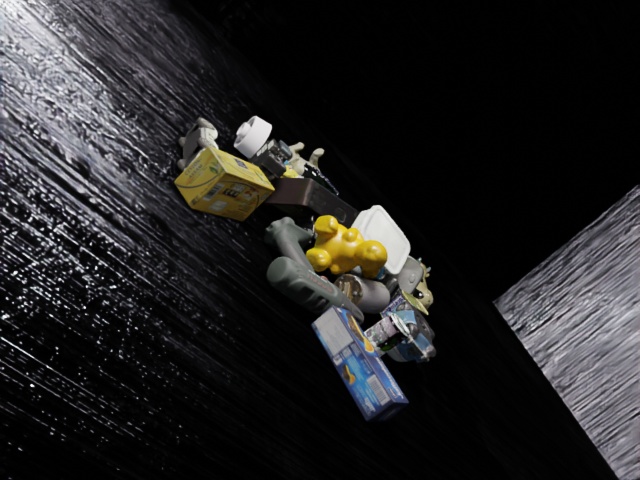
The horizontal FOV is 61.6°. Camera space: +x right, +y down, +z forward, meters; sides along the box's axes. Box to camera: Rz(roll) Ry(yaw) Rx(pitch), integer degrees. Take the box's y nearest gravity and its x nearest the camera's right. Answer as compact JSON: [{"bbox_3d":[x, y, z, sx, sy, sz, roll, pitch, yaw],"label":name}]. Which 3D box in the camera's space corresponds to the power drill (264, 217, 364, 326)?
[{"bbox_3d":[-0.023,0.064,1.037,0.232,0.086,0.207,30,29,-43],"label":"power drill"}]

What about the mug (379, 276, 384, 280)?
[{"bbox_3d":[0.186,0.083,1.595,0.109,0.081,0.107,52,24,-9],"label":"mug"}]

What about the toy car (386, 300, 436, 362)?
[{"bbox_3d":[0.184,0.212,1.161,0.109,0.103,0.162,49,18,-14],"label":"toy car"}]

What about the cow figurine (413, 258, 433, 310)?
[{"bbox_3d":[0.286,0.138,1.620,0.085,0.127,0.195,43,16,-27],"label":"cow figurine"}]

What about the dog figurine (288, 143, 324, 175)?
[{"bbox_3d":[-0.054,-0.182,1.629,0.173,0.121,0.190,22,-31,25],"label":"dog figurine"}]

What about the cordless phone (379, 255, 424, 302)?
[{"bbox_3d":[0.202,0.100,1.387,0.089,0.146,0.184,35,-6,17],"label":"cordless phone"}]

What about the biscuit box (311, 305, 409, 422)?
[{"bbox_3d":[0.065,0.207,0.909,0.062,0.059,0.203,27,24,-53],"label":"biscuit box"}]

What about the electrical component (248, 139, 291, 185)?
[{"bbox_3d":[-0.125,-0.169,1.239,0.058,0.134,0.115,40,18,-26],"label":"electrical component"}]

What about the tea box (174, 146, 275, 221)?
[{"bbox_3d":[-0.171,-0.099,0.986,0.068,0.098,0.169,53,14,19],"label":"tea box"}]

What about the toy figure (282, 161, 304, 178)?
[{"bbox_3d":[-0.101,-0.160,1.400,0.180,0.089,0.082,42,26,17],"label":"toy figure"}]

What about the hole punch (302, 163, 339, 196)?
[{"bbox_3d":[-0.019,-0.129,1.498,0.142,0.116,0.092,48,6,4],"label":"hole punch"}]

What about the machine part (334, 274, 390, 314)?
[{"bbox_3d":[0.093,0.123,1.195,0.079,0.079,0.243,53,15,24],"label":"machine part"}]

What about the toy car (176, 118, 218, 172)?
[{"bbox_3d":[-0.238,-0.180,1.058,0.056,0.073,0.202,39,16,-30],"label":"toy car"}]

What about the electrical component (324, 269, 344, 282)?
[{"bbox_3d":[0.031,0.074,1.256,0.094,0.021,0.063,50,15,10],"label":"electrical component"}]

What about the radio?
[{"bbox_3d":[-0.014,-0.074,1.297,0.131,0.073,0.229,5,-16,39],"label":"radio"}]

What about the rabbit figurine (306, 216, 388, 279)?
[{"bbox_3d":[0.077,0.034,1.170,0.173,0.122,0.162,8,-16,42],"label":"rabbit figurine"}]

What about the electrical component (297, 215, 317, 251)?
[{"bbox_3d":[-0.003,-0.004,1.254,0.119,0.048,0.075,27,61,-50],"label":"electrical component"}]

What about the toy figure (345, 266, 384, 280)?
[{"bbox_3d":[0.080,0.059,1.295,0.155,0.064,0.057,11,4,40],"label":"toy figure"}]
